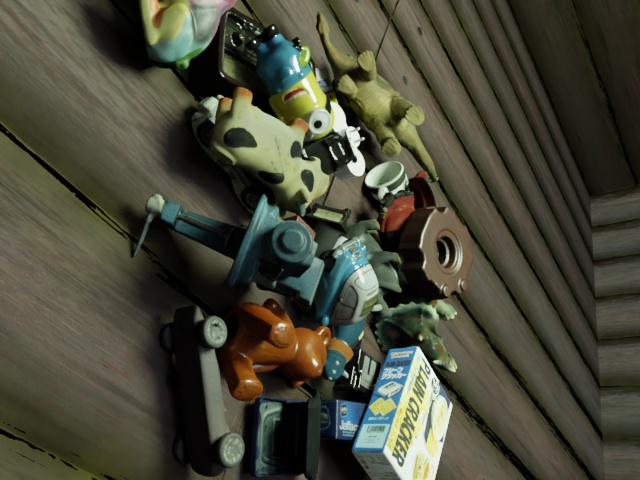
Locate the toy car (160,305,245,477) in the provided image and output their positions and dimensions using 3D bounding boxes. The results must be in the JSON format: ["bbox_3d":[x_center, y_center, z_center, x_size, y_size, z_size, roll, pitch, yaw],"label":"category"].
[{"bbox_3d":[-0.141,0.180,0.651,0.053,0.089,0.202,0,77,-51],"label":"toy car"}]

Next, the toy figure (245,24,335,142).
[{"bbox_3d":[-0.038,-0.233,0.810,0.180,0.082,0.089,58,43,-21],"label":"toy figure"}]

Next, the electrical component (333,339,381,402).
[{"bbox_3d":[0.071,0.221,0.956,0.074,0.048,0.119,45,48,-36],"label":"electrical component"}]

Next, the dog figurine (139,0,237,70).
[{"bbox_3d":[-0.134,-0.331,0.715,0.219,0.108,0.191,-11,86,-11],"label":"dog figurine"}]

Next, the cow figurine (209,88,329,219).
[{"bbox_3d":[-0.065,-0.110,0.755,0.194,0.086,0.127,25,76,-35],"label":"cow figurine"}]

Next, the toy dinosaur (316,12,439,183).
[{"bbox_3d":[0.130,-0.254,1.076,0.470,0.105,0.199,48,11,-28],"label":"toy dinosaur"}]

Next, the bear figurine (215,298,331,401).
[{"bbox_3d":[-0.049,0.164,0.755,0.195,0.132,0.120,34,90,-38],"label":"bear figurine"}]

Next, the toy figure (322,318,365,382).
[{"bbox_3d":[0.036,0.174,0.915,0.057,0.064,0.154,92,19,-51],"label":"toy figure"}]

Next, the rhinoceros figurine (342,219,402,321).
[{"bbox_3d":[0.091,0.053,0.987,0.073,0.112,0.190,102,-34,-80],"label":"rhinoceros figurine"}]

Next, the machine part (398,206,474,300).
[{"bbox_3d":[0.224,0.024,1.018,0.179,0.056,0.179,7,79,-41],"label":"machine part"}]

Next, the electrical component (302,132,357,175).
[{"bbox_3d":[-0.011,-0.134,0.889,0.134,0.115,0.058,-134,-157,-76],"label":"electrical component"}]

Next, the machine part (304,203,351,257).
[{"bbox_3d":[-0.002,-0.003,0.918,0.039,0.084,0.139,78,31,-57],"label":"machine part"}]

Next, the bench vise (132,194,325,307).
[{"bbox_3d":[-0.105,0.004,0.692,0.241,0.223,0.129,22,82,-7],"label":"bench vise"}]

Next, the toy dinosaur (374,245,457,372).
[{"bbox_3d":[0.189,0.079,1.112,0.192,0.131,0.405,24,54,-48],"label":"toy dinosaur"}]

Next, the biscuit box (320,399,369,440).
[{"bbox_3d":[0.063,0.308,0.905,0.202,0.059,0.063,27,59,-46],"label":"biscuit box"}]

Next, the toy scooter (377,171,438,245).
[{"bbox_3d":[0.182,-0.067,1.074,0.184,0.075,0.135,-12,98,-34],"label":"toy scooter"}]

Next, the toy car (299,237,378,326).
[{"bbox_3d":[0.043,0.080,0.864,0.103,0.161,0.109,36,32,21],"label":"toy car"}]

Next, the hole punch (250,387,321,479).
[{"bbox_3d":[-0.044,0.280,0.767,0.115,0.092,0.142,69,19,-68],"label":"hole punch"}]

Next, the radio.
[{"bbox_3d":[-0.098,-0.268,0.866,0.229,0.073,0.131,14,70,-51],"label":"radio"}]

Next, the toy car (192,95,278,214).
[{"bbox_3d":[-0.119,-0.122,0.809,0.201,0.056,0.073,56,48,-23],"label":"toy car"}]
